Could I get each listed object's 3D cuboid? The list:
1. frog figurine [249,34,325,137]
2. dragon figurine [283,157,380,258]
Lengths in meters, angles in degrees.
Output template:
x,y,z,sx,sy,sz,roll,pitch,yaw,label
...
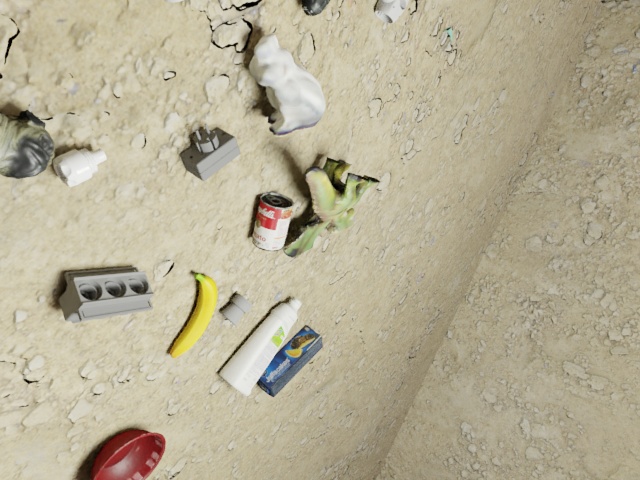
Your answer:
x,y,z,sx,sy,sz,roll,pitch,yaw,label
-0.053,-0.266,0.864,0.140,0.122,0.156,-72,162,-56,frog figurine
0.003,-0.056,1.108,0.240,0.123,0.412,-61,161,17,dragon figurine
